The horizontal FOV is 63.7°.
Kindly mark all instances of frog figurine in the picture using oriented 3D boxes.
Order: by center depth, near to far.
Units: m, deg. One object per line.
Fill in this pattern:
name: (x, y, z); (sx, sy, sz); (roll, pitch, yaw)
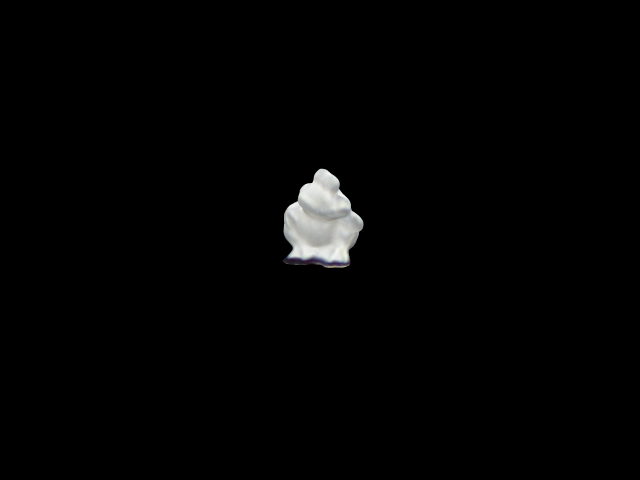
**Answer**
frog figurine: (0.003, -0.043, 0.850); (0.138, 0.157, 0.124); (12, 20, 34)
